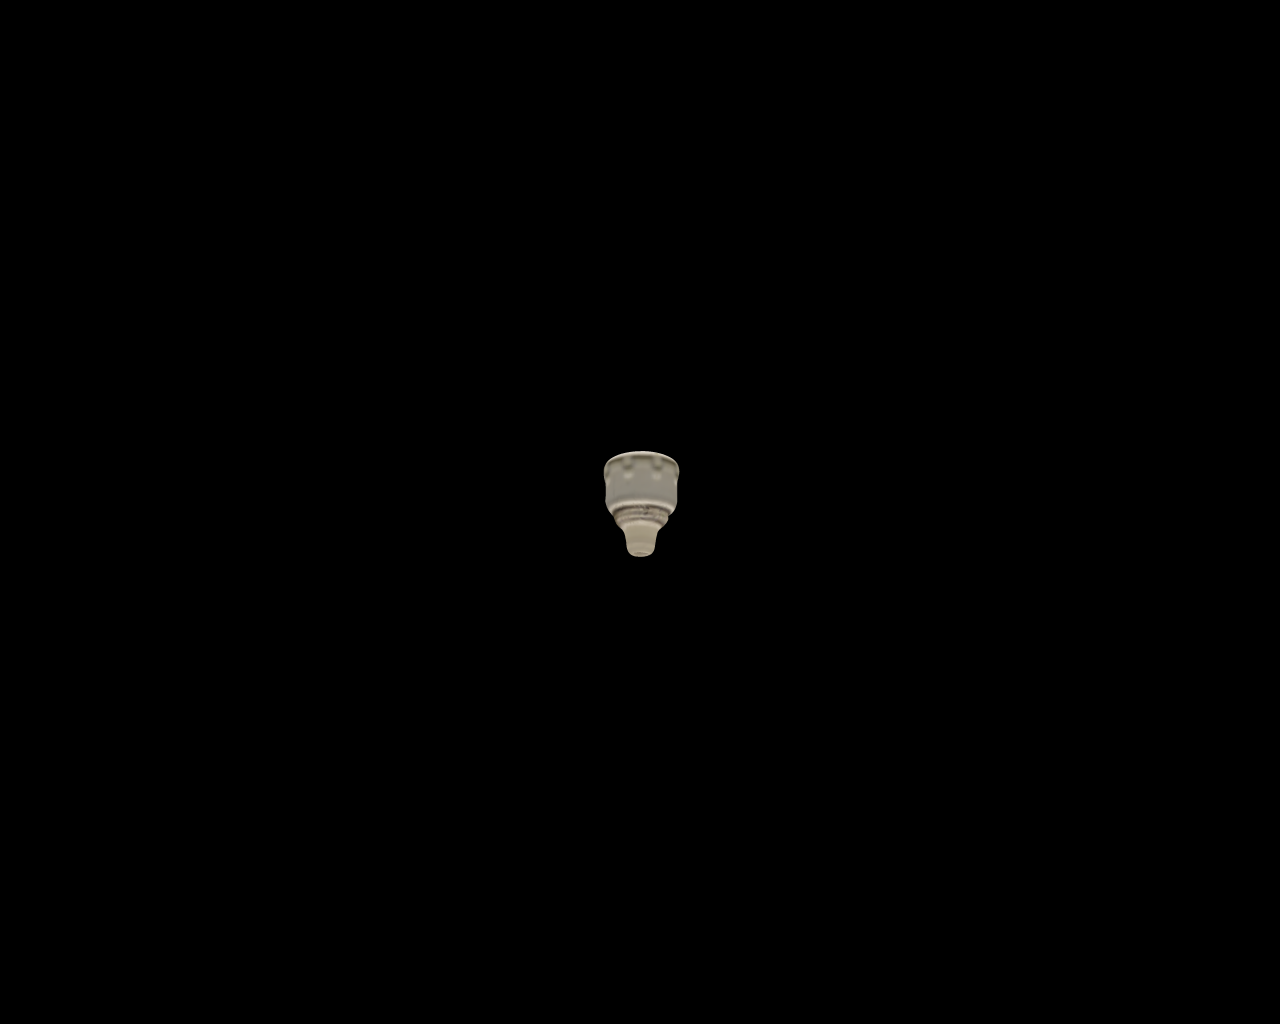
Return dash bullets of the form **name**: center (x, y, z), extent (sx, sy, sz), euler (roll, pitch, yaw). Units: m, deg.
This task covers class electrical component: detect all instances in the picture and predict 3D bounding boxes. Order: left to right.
- **electrical component**: center (0.001, -0.003, 0.650), extent (0.048, 0.062, 0.048), euler (0, -19, 0)
